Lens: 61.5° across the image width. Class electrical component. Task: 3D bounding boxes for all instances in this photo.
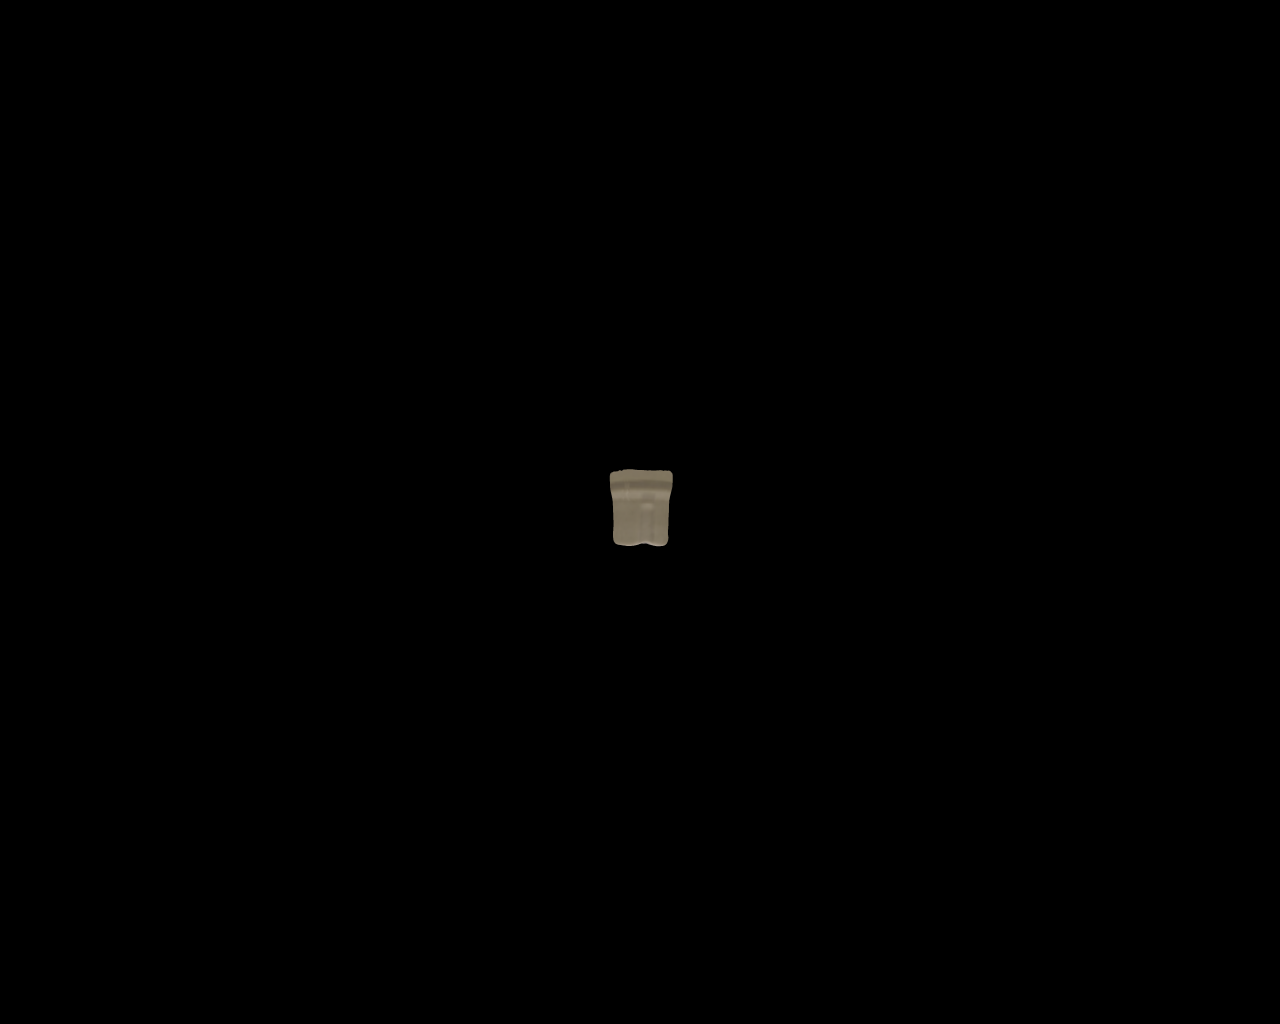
[{"bbox_3d":[0.001,-0.003,0.650,0.040,0.046,0.040,0,-3,0],"label":"electrical component"}]
